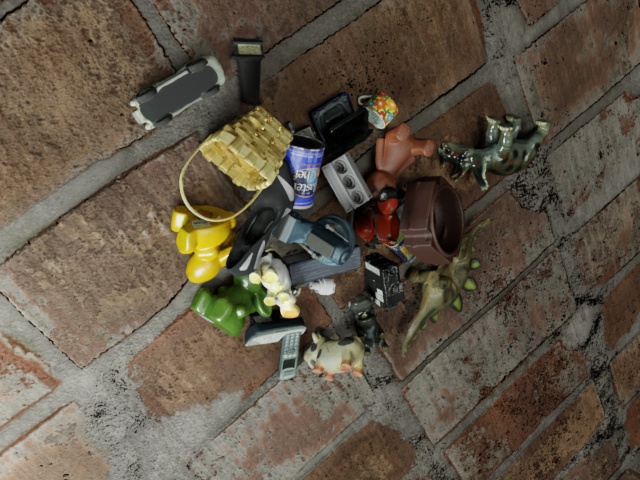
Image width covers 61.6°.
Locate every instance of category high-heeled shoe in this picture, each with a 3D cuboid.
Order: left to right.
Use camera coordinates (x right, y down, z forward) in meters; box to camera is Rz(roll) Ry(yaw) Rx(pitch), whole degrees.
[{"bbox_3d":[-0.131,-0.046,1.112,0.145,0.086,0.248,-13,118,-61],"label":"high-heeled shoe"}]

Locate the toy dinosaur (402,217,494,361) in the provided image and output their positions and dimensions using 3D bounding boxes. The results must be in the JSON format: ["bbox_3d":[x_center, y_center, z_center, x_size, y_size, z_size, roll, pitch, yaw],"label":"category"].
[{"bbox_3d":[0.346,0.130,1.519,0.198,0.105,0.471,39,91,-35],"label":"toy dinosaur"}]

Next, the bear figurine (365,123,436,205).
[{"bbox_3d":[0.174,-0.175,1.313,0.120,0.132,0.195,28,86,-22],"label":"bear figurine"}]

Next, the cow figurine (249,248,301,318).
[{"bbox_3d":[-0.094,0.101,1.240,0.068,0.098,0.167,-12,128,21],"label":"cow figurine"}]

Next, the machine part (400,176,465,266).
[{"bbox_3d":[0.296,-0.049,1.385,0.200,0.087,0.201,33,65,-46],"label":"machine part"}]

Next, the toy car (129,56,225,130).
[{"bbox_3d":[-0.281,-0.294,1.069,0.202,0.056,0.073,-36,125,-12],"label":"toy car"}]

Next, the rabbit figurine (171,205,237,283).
[{"bbox_3d":[-0.247,0.013,1.172,0.162,0.122,0.173,-11,126,-35],"label":"rabbit figurine"}]

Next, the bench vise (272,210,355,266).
[{"bbox_3d":[0.001,-0.014,1.263,0.240,0.224,0.128,-5,111,-60],"label":"bench vise"}]

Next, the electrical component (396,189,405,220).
[{"bbox_3d":[0.226,-0.093,1.412,0.119,0.048,0.074,-33,120,-14],"label":"electrical component"}]

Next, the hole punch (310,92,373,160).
[{"bbox_3d":[0.046,-0.265,1.246,0.142,0.092,0.115,-36,152,-15],"label":"hole punch"}]

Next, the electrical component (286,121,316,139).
[{"bbox_3d":[-0.040,-0.233,1.225,0.063,0.021,0.093,-24,117,5],"label":"electrical component"}]

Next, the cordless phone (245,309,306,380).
[{"bbox_3d":[-0.115,0.270,1.328,0.146,0.089,0.184,-6,113,-27],"label":"cordless phone"}]

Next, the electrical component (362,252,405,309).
[{"bbox_3d":[0.166,0.112,1.406,0.058,0.115,0.134,-17,113,-18],"label":"electrical component"}]

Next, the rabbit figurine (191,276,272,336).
[{"bbox_3d":[-0.178,0.129,1.230,0.159,0.121,0.170,44,68,-35],"label":"rabbit figurine"}]

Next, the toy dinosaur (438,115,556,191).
[{"bbox_3d":[0.522,-0.242,1.489,0.405,0.131,0.192,-8,122,-31],"label":"toy dinosaur"}]

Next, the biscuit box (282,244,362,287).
[{"bbox_3d":[0.006,0.057,1.335,0.203,0.059,0.062,-14,111,-23],"label":"biscuit box"}]

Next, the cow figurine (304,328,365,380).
[{"bbox_3d":[0.031,0.284,1.358,0.085,0.195,0.127,40,50,-27],"label":"cow figurine"}]

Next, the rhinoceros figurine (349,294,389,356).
[{"bbox_3d":[0.131,0.224,1.431,0.073,0.112,0.190,-15,130,6],"label":"rhinoceros figurine"}]

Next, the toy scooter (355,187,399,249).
[{"bbox_3d":[0.144,-0.032,1.297,0.075,0.184,0.135,1,65,-22],"label":"toy scooter"}]

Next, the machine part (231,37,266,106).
[{"bbox_3d":[-0.148,-0.353,1.132,0.084,0.039,0.138,-16,111,-32],"label":"machine part"}]
